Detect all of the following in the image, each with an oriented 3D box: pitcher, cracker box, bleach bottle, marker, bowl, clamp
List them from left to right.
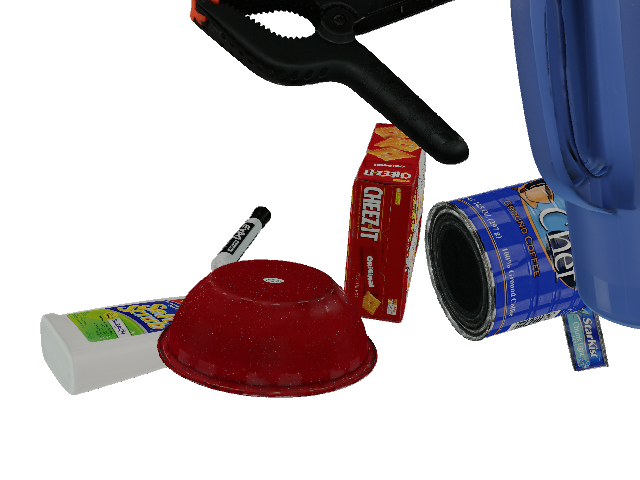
[{"bbox_3d":[-0.182,0.102,1.216,0.250,0.068,0.103,-13,32,-30],"label":"bleach bottle"},{"bbox_3d":[-0.074,-0.002,1.026,0.020,0.020,0.121,0,26,19],"label":"marker"},{"bbox_3d":[-0.036,0.054,0.772,0.162,0.055,0.162,4,18,-1],"label":"bowl"},{"bbox_3d":[0.015,-0.133,0.734,0.210,0.164,0.036,5,-27,-8],"label":"clamp"},{"bbox_3d":[0.076,-0.027,1.225,0.072,0.164,0.213,6,23,8],"label":"cracker box"},{"bbox_3d":[0.179,-0.074,0.576,0.149,0.243,0.145,-7,22,7],"label":"pitcher"}]

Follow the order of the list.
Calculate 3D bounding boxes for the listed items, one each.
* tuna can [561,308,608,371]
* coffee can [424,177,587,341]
[{"bbox_3d":[0.255,0.084,1.041,0.034,0.086,0.086,-12,-3,13],"label":"tuna can"},{"bbox_3d":[0.161,0.006,0.774,0.140,0.103,0.103,-14,4,-16],"label":"coffee can"}]
